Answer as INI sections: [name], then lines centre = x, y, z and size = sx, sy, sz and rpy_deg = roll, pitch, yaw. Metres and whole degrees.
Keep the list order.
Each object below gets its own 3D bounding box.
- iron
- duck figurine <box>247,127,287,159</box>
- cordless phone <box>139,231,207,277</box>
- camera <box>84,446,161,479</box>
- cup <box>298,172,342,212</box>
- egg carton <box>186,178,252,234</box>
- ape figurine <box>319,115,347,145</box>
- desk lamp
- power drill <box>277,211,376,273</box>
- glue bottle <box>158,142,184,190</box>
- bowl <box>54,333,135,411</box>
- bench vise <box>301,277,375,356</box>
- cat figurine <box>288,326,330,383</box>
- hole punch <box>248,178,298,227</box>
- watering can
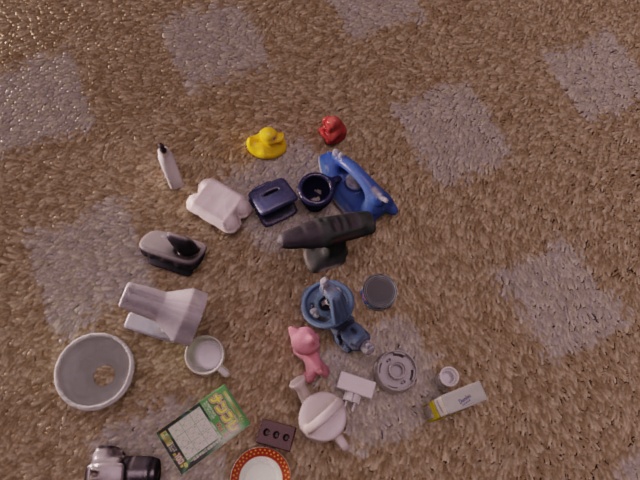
[iron]
centre = 0.082, -0.150, 1.424
size = 0.119, 0.141, 0.258
rpy_deg = -38, 76, -16
[duck figurine]
centre = -0.138, -0.260, 1.480
size = 0.104, 0.086, 0.077
rpy_deg = 1, 69, -3
[cordless phone]
centre = -0.345, 0.005, 1.313
size = 0.147, 0.185, 0.094
rpy_deg = 13, 69, 2
[camera]
centre = -0.402, 0.496, 1.170
size = 0.137, 0.101, 0.143
rpy_deg = 1, 69, -3
[cup]
centre = 0.000, -0.116, 1.431
size = 0.118, 0.095, 0.091
rpy_deg = -29, 74, -14
[egg carton]
centre = -0.248, -0.085, 1.416
size = 0.150, 0.069, 0.107
rpy_deg = 30, 70, 7
[ape figurine]
centre = 0.034, -0.296, 1.502
size = 0.076, 0.092, 0.078
rpy_deg = 10, 69, 0
[desk lamp]
centre = -0.338, 0.159, 1.241
size = 0.203, 0.213, 0.118
rpy_deg = 15, 69, 2
[power drill]
centre = 0.012, 0.005, 1.325
size = 0.230, 0.208, 0.075
rpy_deg = -18, 71, -10
[glue bottle]
centre = -0.370, -0.190, 1.392
size = 0.037, 0.173, 0.078
rpy_deg = -22, 72, -11
[bowl]
centre = -0.485, 0.292, 1.255
size = 0.167, 0.075, 0.167
rpy_deg = 1, 69, -3
[bench vise]
centre = 0.050, 0.155, 1.265
size = 0.207, 0.220, 0.121
rpy_deg = 29, 70, 7
[cat figurine]
centre = -0.024, 0.249, 1.280
size = 0.067, 0.118, 0.127
rpy_deg = -22, 72, -11
[hole punch]
centre = -0.119, -0.102, 1.419
size = 0.109, 0.091, 0.101
rpy_deg = -27, 73, -13
[watering can]
centre = -0.001, 0.365, 1.197
size = 0.172, 0.194, 0.101
rpy_deg = 29, 70, 7
